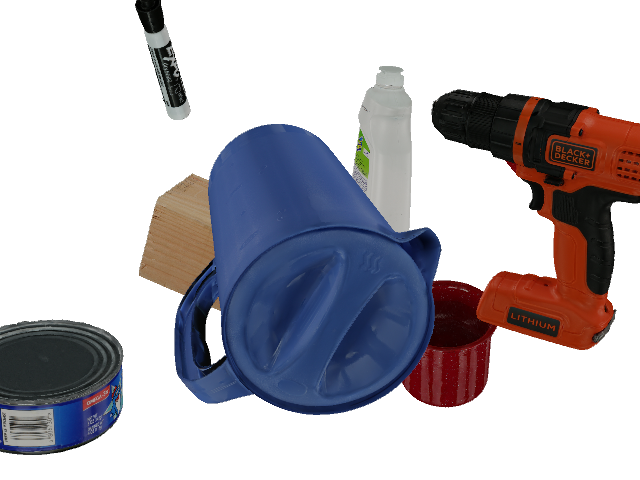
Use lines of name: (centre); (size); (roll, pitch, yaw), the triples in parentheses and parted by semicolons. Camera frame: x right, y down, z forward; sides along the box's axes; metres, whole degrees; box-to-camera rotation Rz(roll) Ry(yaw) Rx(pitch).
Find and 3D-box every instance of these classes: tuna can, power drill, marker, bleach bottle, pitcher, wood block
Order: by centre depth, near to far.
tuna can: (-0.147, 0.076, 0.562); (0.086, 0.034, 0.086); (2, 23, -1)
pitcher: (-0.024, 0.010, 0.753); (0.149, 0.145, 0.243); (6, 23, -14)
marker: (-0.120, -0.139, 0.814); (0.020, 0.020, 0.121); (0, -36, 7)
power drill: (0.166, -0.018, 0.819); (0.185, 0.188, 0.057); (17, 34, 26)
wood block: (-0.062, 0.022, 1.056); (0.206, 0.091, 0.090); (23, 26, 9)
bleach bottle: (0.071, -0.072, 1.226); (0.068, 0.251, 0.103); (-3, 23, -18)

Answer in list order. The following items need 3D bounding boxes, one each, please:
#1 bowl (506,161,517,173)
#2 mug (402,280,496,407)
bowl: (0.262, -0.097, 1.175); (0.162, 0.055, 0.162); (6, 22, -3)
mug: (0.113, 0.089, 0.978); (0.093, 0.081, 0.117); (-3, 39, 1)
